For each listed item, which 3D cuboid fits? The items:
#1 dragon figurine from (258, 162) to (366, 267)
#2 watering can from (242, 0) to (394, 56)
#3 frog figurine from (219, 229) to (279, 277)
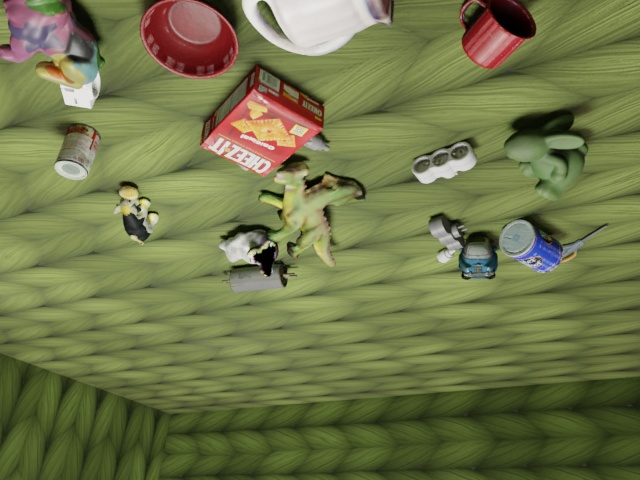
[{"bbox_3d":[0.004,-0.065,1.284,0.240,0.125,0.405,-27,140,26],"label":"dragon figurine"},{"bbox_3d":[-0.018,-0.367,0.740,0.223,0.105,0.345,-11,167,19],"label":"watering can"},{"bbox_3d":[-0.199,0.020,1.454,0.161,0.123,0.136,24,176,41],"label":"frog figurine"}]
